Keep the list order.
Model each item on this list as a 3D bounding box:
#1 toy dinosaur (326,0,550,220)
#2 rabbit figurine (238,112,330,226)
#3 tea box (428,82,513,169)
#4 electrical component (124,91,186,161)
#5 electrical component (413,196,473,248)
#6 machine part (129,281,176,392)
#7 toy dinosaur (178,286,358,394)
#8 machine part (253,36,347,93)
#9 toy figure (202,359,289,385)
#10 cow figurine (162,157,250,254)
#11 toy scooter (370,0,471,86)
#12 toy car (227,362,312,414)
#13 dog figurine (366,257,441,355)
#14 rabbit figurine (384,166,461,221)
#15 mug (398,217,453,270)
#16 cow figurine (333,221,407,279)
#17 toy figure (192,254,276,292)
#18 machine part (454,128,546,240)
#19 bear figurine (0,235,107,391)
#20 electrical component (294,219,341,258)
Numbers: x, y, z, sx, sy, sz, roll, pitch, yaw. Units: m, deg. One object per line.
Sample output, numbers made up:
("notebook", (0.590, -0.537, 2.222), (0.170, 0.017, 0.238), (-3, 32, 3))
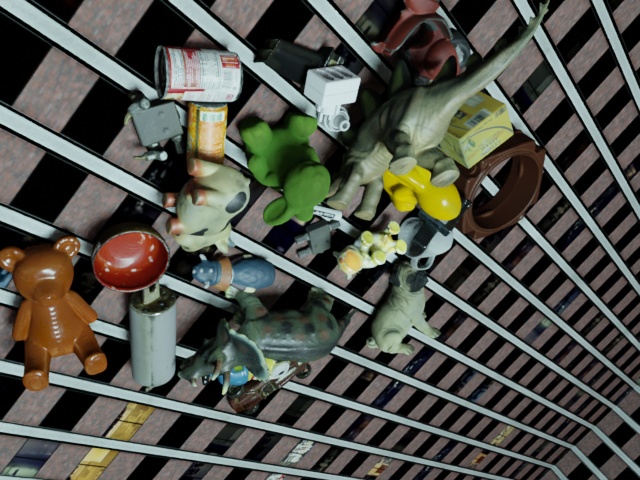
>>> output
("toy dinosaur", (0.132, -0.171, 0.801), (0.471, 0.198, 0.105), (-25, 145, 38))
("rabbit figurine", (-0.049, -0.095, 0.805), (0.121, 0.170, 0.158), (-7, 125, -26))
("tea box", (0.223, -0.202, 0.893), (0.098, 0.170, 0.068), (-36, 132, -1))
("electrical component", (-0.228, -0.155, 0.739), (0.078, 0.045, 0.102), (-16, 129, -19))
("electrical component", (0.222, -0.043, 1.016), (0.119, 0.075, 0.047), (-48, 170, -5))
("machine part", (-0.284, 0.165, 0.918), (0.079, 0.079, 0.243), (-9, 126, -26))
("toy dinosaur", (-0.051, 0.173, 0.987), (0.405, 0.192, 0.131), (0, 124, -30))
("machine part", (-0.028, -0.259, 0.792), (0.139, 0.039, 0.084), (8, 126, -37))
("toy figure", (-0.143, 0.235, 1.052), (0.180, 0.082, 0.089), (-2, 87, -21))
("cow figurine", (-0.165, -0.042, 0.804), (0.127, 0.085, 0.195), (4, 152, -34))
("toy scooter", (0.152, -0.308, 0.839), (0.135, 0.075, 0.183), (-38, 132, 2))
("toy car", (-0.102, 0.300, 1.145), (0.202, 0.053, 0.089), (-31, 130, -7))
("dog figurine", (0.161, 0.139, 1.169), (0.172, 0.121, 0.190), (-30, 119, -13))
("rabbit figurine", (0.181, -0.107, 0.936), (0.122, 0.173, 0.162), (-36, 138, 2))
("mug", (0.224, 0.007, 1.101), (0.107, 0.081, 0.109), (-2, 97, -40))
("cow figurine", (0.079, 0.025, 1.016), (0.167, 0.068, 0.098), (-21, 175, -40))
("toy figure", (-0.152, 0.059, 0.930), (0.154, 0.064, 0.057), (3, 135, -34))
("machine part", (0.353, -0.113, 1.095), (0.201, 0.087, 0.200), (-20, 131, -15))
("bear figurine", (-0.385, 0.100, 0.777), (0.120, 0.132, 0.195), (-11, 133, -28))
("electrical component", (-0.002, -0.003, 1.003), (0.094, 0.021, 0.063), (-24, 132, -16))
